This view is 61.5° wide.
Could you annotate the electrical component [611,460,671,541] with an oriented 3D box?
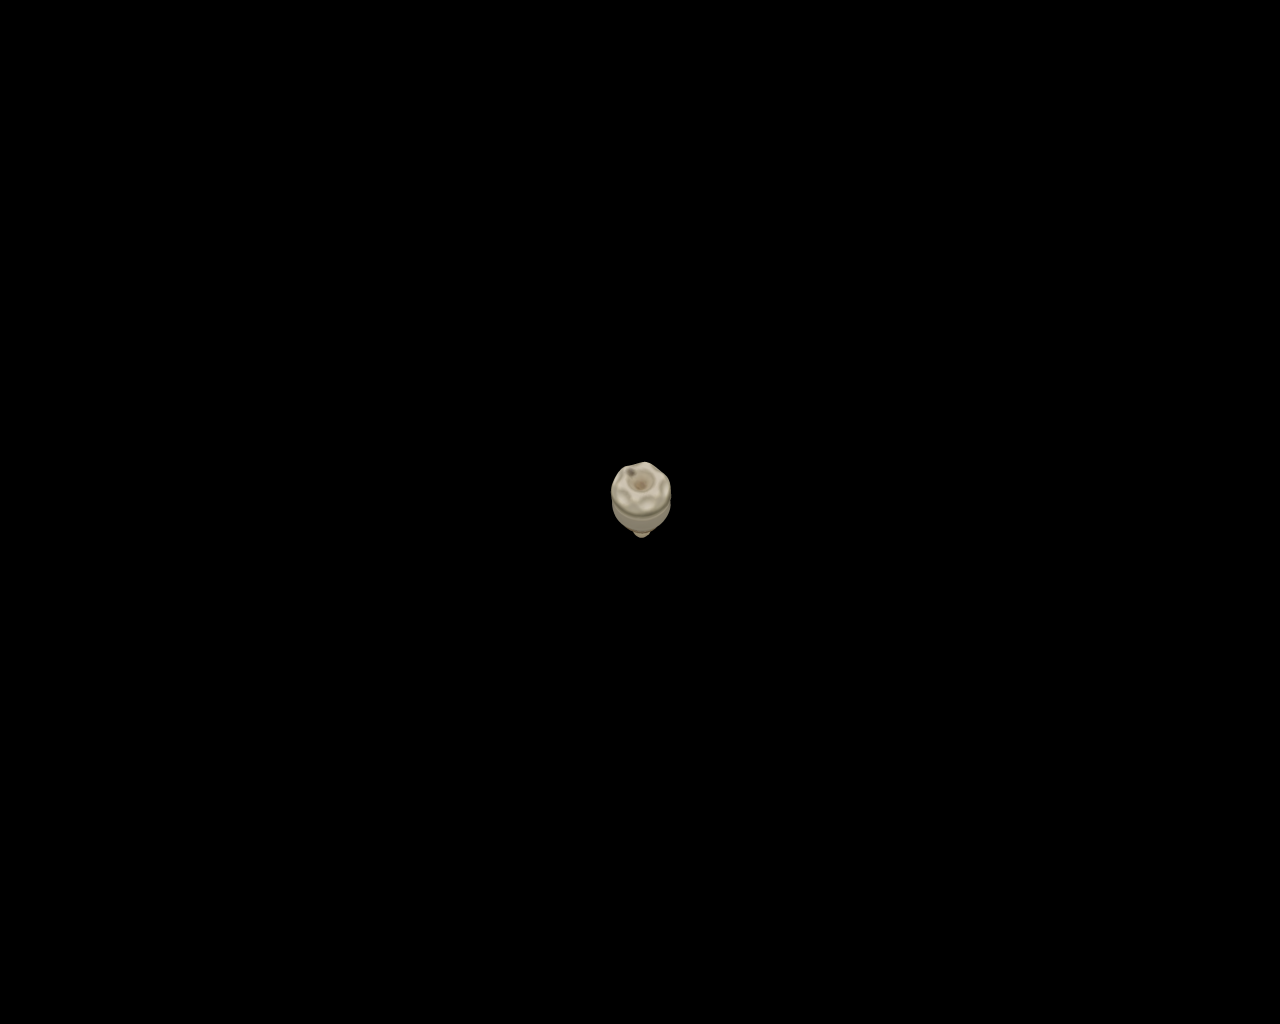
[{"bbox_3d":[0.001,-0.003,0.650,0.035,0.035,0.061,0,-32,0],"label":"electrical component"}]
